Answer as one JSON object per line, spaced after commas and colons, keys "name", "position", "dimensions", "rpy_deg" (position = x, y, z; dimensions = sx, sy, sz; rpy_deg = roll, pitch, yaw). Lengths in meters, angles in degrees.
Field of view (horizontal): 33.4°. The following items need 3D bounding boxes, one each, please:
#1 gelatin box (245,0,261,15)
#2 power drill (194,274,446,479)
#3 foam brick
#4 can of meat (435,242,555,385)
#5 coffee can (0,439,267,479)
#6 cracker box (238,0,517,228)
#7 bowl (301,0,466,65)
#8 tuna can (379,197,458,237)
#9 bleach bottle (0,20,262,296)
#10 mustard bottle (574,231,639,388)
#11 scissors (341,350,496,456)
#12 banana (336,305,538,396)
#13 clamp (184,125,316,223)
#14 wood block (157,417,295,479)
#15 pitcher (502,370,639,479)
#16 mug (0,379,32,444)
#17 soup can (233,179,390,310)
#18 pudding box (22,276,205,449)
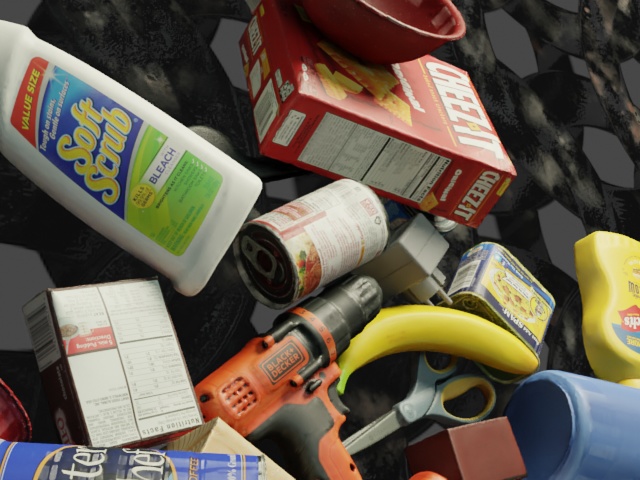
{"name": "gelatin box", "position": [-0.016, -0.236, 0.954], "dimensions": [0.073, 0.089, 0.030], "rpy_deg": [0, 54, -41]}
{"name": "power drill", "position": [0.020, 0.134, 0.772], "dimensions": [0.184, 0.057, 0.187], "rpy_deg": [-36, 88, -33]}
{"name": "foam brick", "position": [0.116, 0.177, 0.850], "dimensions": [0.078, 0.053, 0.051], "rpy_deg": [-2, 67, -43]}
{"name": "can of meat", "position": [0.158, 0.063, 0.951], "dimensions": [0.102, 0.058, 0.083], "rpy_deg": [45, 42, -12]}
{"name": "coffee can", "position": [-0.101, 0.156, 0.537], "dimensions": [0.140, 0.103, 0.103], "rpy_deg": [4, 59, -6]}
{"name": "cracker box", "position": [0.046, -0.113, 0.904], "dimensions": [0.213, 0.072, 0.164], "rpy_deg": [17, 36, -25]}
{"name": "bowl", "position": [0.039, -0.194, 0.884], "dimensions": [0.162, 0.055, 0.162], "rpy_deg": [25, 31, -16]}
{"name": "tuna can", "position": [0.088, -0.038, 0.966], "dimensions": [0.086, 0.034, 0.086], "rpy_deg": [21, 53, -31]}
{"name": "bleach bottle", "position": [-0.169, -0.067, 0.733], "dimensions": [0.250, 0.068, 0.102], "rpy_deg": [32, 83, -12]}
{"name": "mustard bottle", "position": [0.302, 0.090, 1.058], "dimensions": [0.096, 0.058, 0.191], "rpy_deg": [24, 52, -28]}
{"name": "scissors", "position": [0.067, 0.122, 0.867], "dimensions": [0.201, 0.016, 0.096], "rpy_deg": [-1, 64, -40]}
{"name": "banana", "position": [0.087, 0.086, 0.872], "dimensions": [0.197, 0.037, 0.069], "rpy_deg": [-3, 74, -24]}
{"name": "clamp", "position": [-0.067, -0.030, 0.826], "dimensions": [0.171, 0.039, 0.120], "rpy_deg": [13, 60, -30]}
{"name": "wood block", "position": [-0.027, 0.218, 0.673], "dimensions": [0.206, 0.091, 0.090], "rpy_deg": [42, 46, -14]}
{"name": "pitcher", "position": [0.277, 0.201, 0.925], "dimensions": [0.242, 0.145, 0.149], "rpy_deg": [18, 26, -27]}
{"name": "mug", "position": [-0.217, 0.103, 0.567], "dimensions": [0.093, 0.117, 0.081], "rpy_deg": [23, 49, 14]}
{"name": "soup can", "position": [-0.005, 0.001, 0.797], "dimensions": [0.102, 0.069, 0.068], "rpy_deg": [-27, 85, -38]}
{"name": "pudding box", "position": [-0.134, 0.084, 0.699], "dimensions": [0.089, 0.039, 0.113], "rpy_deg": [-5, 71, -44]}
